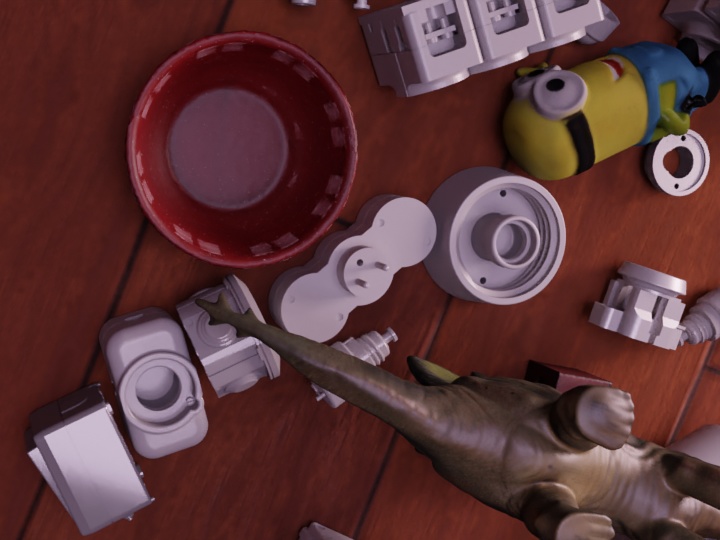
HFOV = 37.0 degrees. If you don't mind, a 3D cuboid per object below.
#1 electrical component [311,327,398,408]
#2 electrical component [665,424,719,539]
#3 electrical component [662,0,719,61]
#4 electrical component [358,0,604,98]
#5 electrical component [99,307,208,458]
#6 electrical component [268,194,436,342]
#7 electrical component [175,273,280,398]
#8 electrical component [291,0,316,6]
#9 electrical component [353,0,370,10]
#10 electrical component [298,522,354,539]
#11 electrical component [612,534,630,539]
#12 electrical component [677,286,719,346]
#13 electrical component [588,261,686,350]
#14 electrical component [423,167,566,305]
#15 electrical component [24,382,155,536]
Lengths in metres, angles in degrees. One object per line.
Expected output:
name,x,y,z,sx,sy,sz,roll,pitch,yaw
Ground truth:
electrical component,-0.006,0.070,0.813,0.078,0.040,0.040,-35,108,-12
electrical component,0.309,0.181,0.909,0.060,0.108,0.108,-31,107,-19
electrical component,0.348,-0.177,0.868,0.186,0.105,0.060,30,87,-21
electrical component,0.088,-0.179,0.783,0.150,0.089,0.061,-22,105,-16
electrical component,-0.144,0.079,0.755,0.054,0.059,0.095,-17,103,-17
electrical component,0.000,0.000,0.786,0.138,0.074,0.052,-41,109,-10
electrical component,-0.092,0.047,0.758,0.051,0.080,0.080,-25,106,-9
electrical component,-0.038,-0.218,0.757,0.043,0.043,0.062,2,99,-20
electrical component,0.004,-0.227,0.772,0.040,0.040,0.078,2,97,-20
electrical component,0.005,0.251,0.808,0.109,0.109,0.056,30,90,-21
electrical component,0.223,0.243,0.901,0.113,0.078,0.057,-27,109,-14
electrical component,0.301,0.041,0.918,0.078,0.040,0.040,-29,106,-13
electrical component,0.233,0.027,0.884,0.078,0.058,0.057,17,95,-21
electrical component,0.107,-0.024,0.828,0.108,0.060,0.108,-3,99,-19
electrical component,-0.188,0.137,0.746,0.061,0.062,0.096,-25,106,-15
